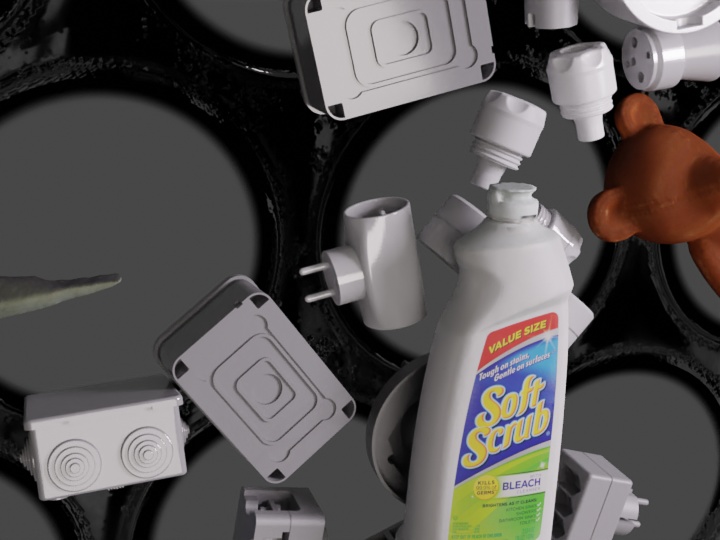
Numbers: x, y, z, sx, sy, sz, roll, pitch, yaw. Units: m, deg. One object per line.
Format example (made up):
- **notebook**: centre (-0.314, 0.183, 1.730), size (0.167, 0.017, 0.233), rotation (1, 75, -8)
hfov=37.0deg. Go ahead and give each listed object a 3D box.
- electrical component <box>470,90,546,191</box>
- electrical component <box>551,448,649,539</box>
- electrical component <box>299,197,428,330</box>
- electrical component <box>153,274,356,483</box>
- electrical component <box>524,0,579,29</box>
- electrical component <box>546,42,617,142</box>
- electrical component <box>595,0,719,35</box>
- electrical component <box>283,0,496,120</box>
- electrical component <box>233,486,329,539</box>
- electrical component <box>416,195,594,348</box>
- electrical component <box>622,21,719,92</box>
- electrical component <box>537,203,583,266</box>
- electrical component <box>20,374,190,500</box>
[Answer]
- **electrical component**: centre (0.092, -0.083, 0.702), size (0.043, 0.043, 0.062), rotation (18, 100, -22)
- **electrical component**: centre (0.183, 0.178, 0.809), size (0.077, 0.047, 0.065), rotation (13, 101, -22)
- **electrical component**: centre (0.000, 0.000, 0.695), size (0.079, 0.044, 0.077), rotation (-15, 110, -14)
- **electrical component**: centre (-0.067, 0.068, 0.682), size (0.078, 0.057, 0.113), rotation (-42, 114, -10)
- **electrical component**: centre (0.122, -0.180, 0.686), size (0.040, 0.040, 0.046), rotation (-11, 114, -15)
- **electrical component**: centre (0.148, -0.117, 0.712), size (0.043, 0.043, 0.062), rotation (-20, 112, -12)
- **electrical component**: centre (0.192, -0.208, 0.689), size (0.108, 0.060, 0.108), rotation (-5, 108, -17)
- **electrical component**: centre (0.017, -0.142, 0.652), size (0.113, 0.057, 0.078), rotation (-17, 111, -13)
- **electrical component**: centre (-0.055, 0.198, 0.733), size (0.056, 0.050, 0.089), rotation (5, 104, -20)
- **electrical component**: centre (0.088, 0.019, 0.726), size (0.138, 0.052, 0.073), rotation (39, 91, -24)
- **electrical component**: centre (0.211, -0.145, 0.723), size (0.055, 0.045, 0.045), rotation (-11, 109, -15)
- **electrical component**: centre (0.122, -0.029, 0.734), size (0.061, 0.035, 0.035), rotation (40, 90, -21)
- **electrical component**: centre (-0.153, 0.099, 0.645), size (0.100, 0.100, 0.048), rotation (-8, 95, -16)
